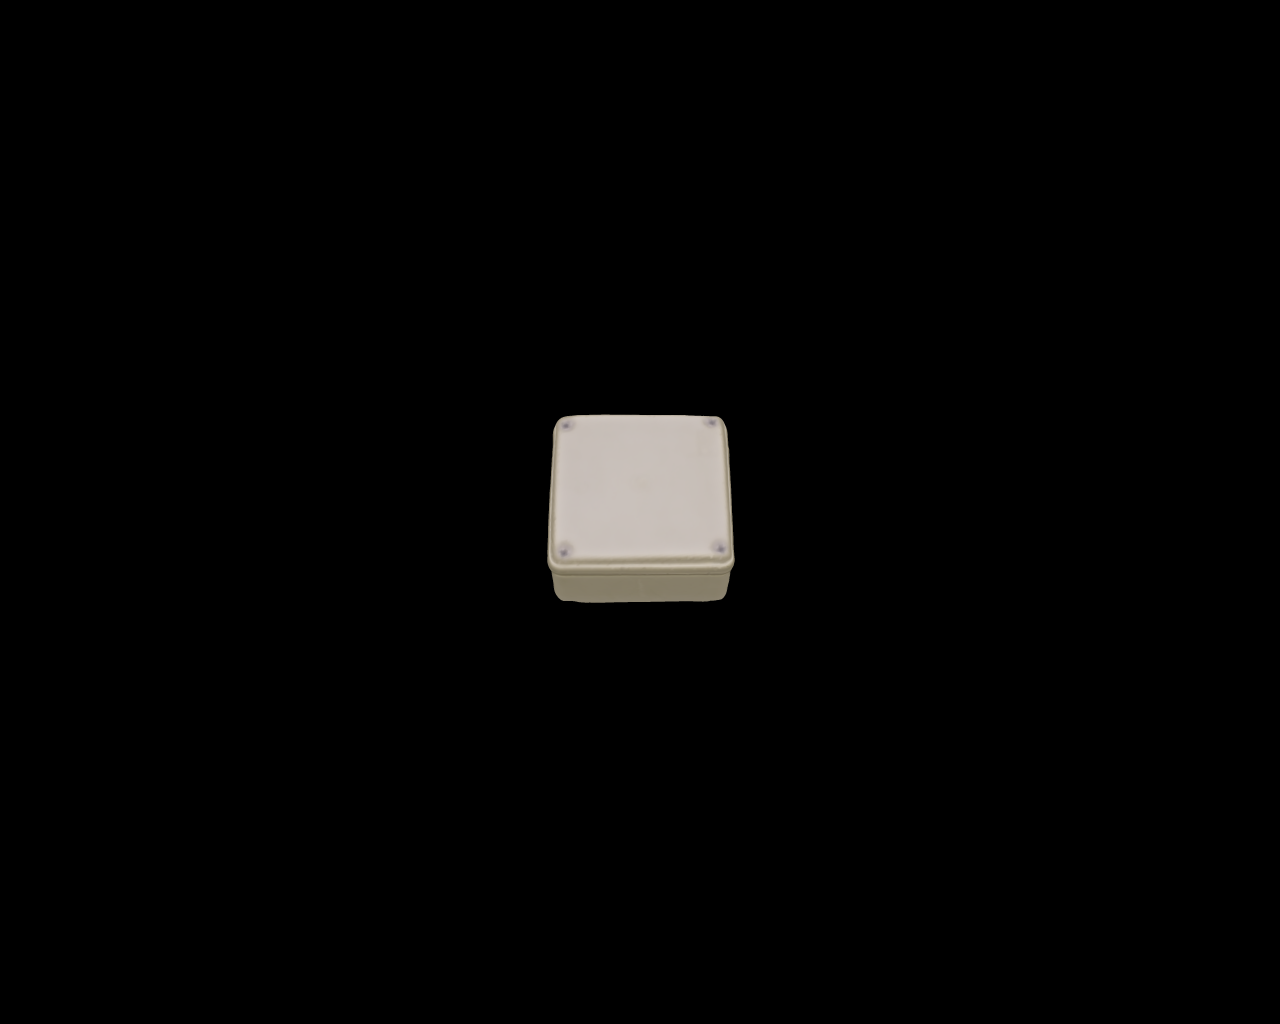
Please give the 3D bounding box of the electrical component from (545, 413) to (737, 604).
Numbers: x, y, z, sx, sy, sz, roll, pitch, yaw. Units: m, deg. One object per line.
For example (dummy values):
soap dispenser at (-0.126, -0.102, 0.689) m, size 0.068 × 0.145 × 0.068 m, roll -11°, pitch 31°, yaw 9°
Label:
electrical component at (0.001, -0.003, 0.650) m, size 0.109 × 0.109 × 0.056 m, roll 0°, pitch -32°, yaw 0°
